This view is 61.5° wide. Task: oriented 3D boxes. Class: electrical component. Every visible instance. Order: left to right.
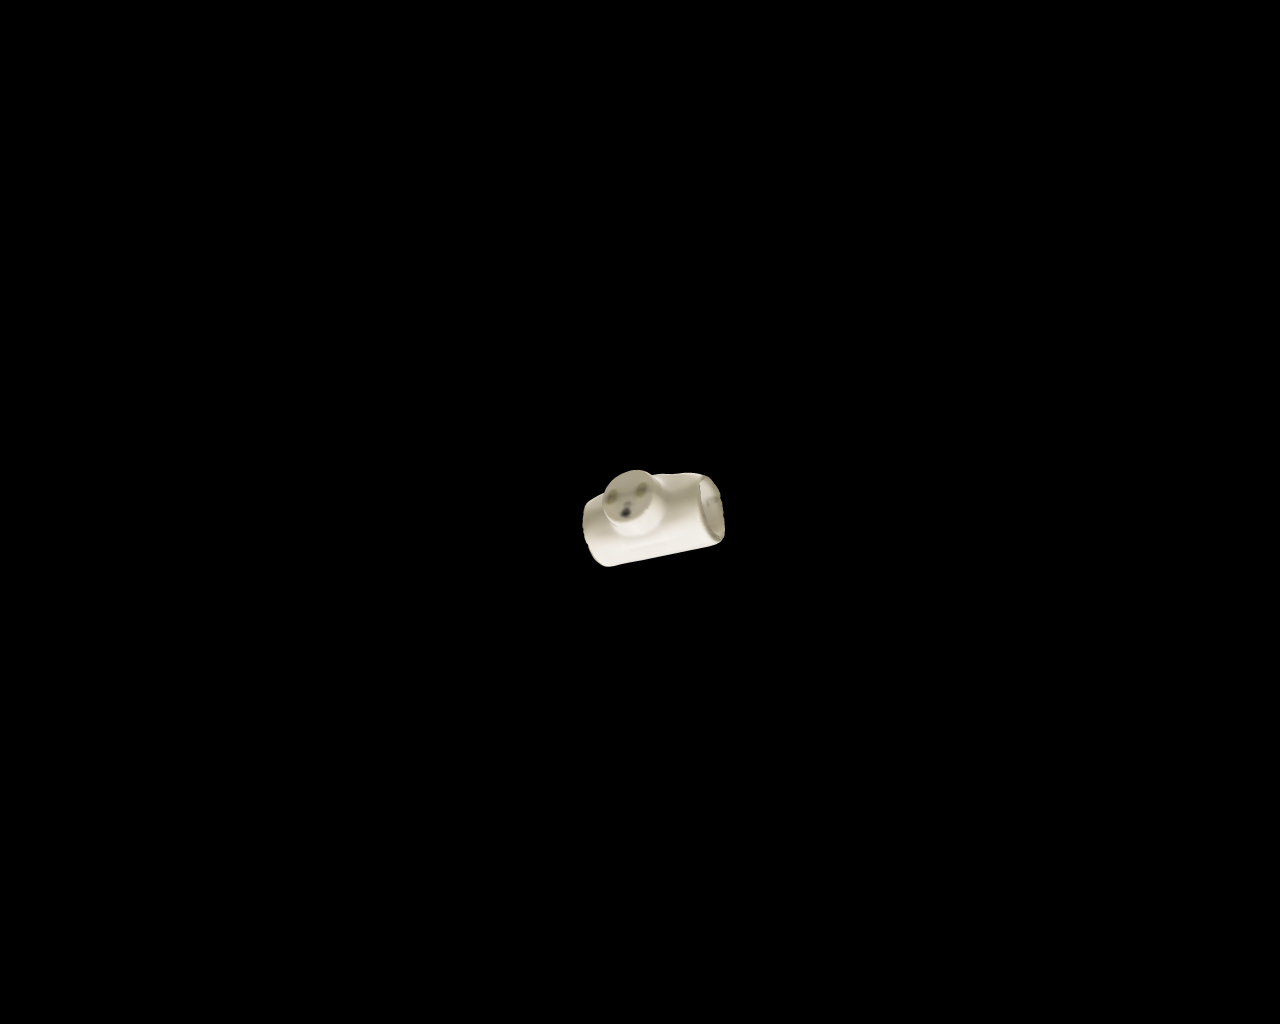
[{"bbox_3d":[0.001,-0.003,0.650,0.077,0.043,0.079,-13,-32,22],"label":"electrical component"}]
